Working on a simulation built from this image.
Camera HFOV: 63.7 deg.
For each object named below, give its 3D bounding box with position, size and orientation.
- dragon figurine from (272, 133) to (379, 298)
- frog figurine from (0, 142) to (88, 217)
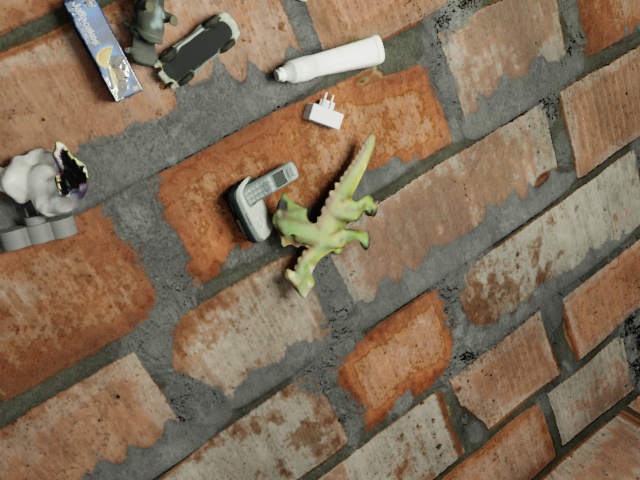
[{"bbox_3d":[0.004,-0.062,1.229,0.243,0.407,0.123,0,13,-35],"label":"dragon figurine"},{"bbox_3d":[-0.545,-0.110,1.007,0.159,0.137,0.123,-15,1,15],"label":"frog figurine"}]
